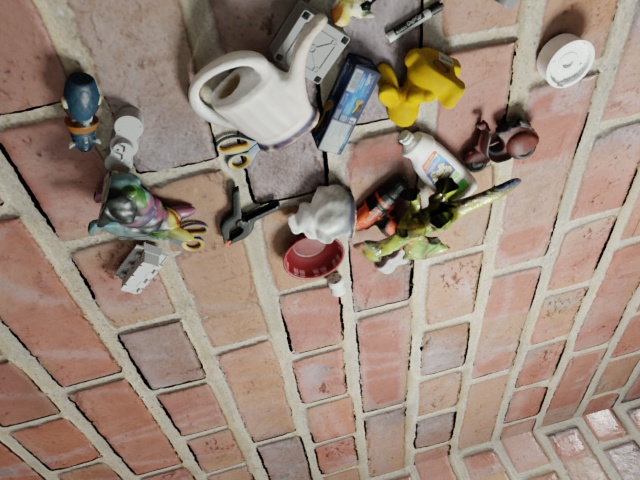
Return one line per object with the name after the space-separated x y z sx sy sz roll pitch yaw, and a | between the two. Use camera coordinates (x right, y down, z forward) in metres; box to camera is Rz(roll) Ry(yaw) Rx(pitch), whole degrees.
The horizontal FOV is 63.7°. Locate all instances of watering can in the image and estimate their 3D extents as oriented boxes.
-0.082 -0.271 0.945 0.345 0.106 0.221 -14 147 34 | watering can

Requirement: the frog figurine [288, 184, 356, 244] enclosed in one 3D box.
0.004 -0.061 1.211 0.159 0.123 0.136 -2 100 -4 | frog figurine

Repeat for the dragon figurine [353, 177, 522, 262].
0.284 -0.031 1.276 0.410 0.125 0.238 -13 151 -1 | dragon figurine
